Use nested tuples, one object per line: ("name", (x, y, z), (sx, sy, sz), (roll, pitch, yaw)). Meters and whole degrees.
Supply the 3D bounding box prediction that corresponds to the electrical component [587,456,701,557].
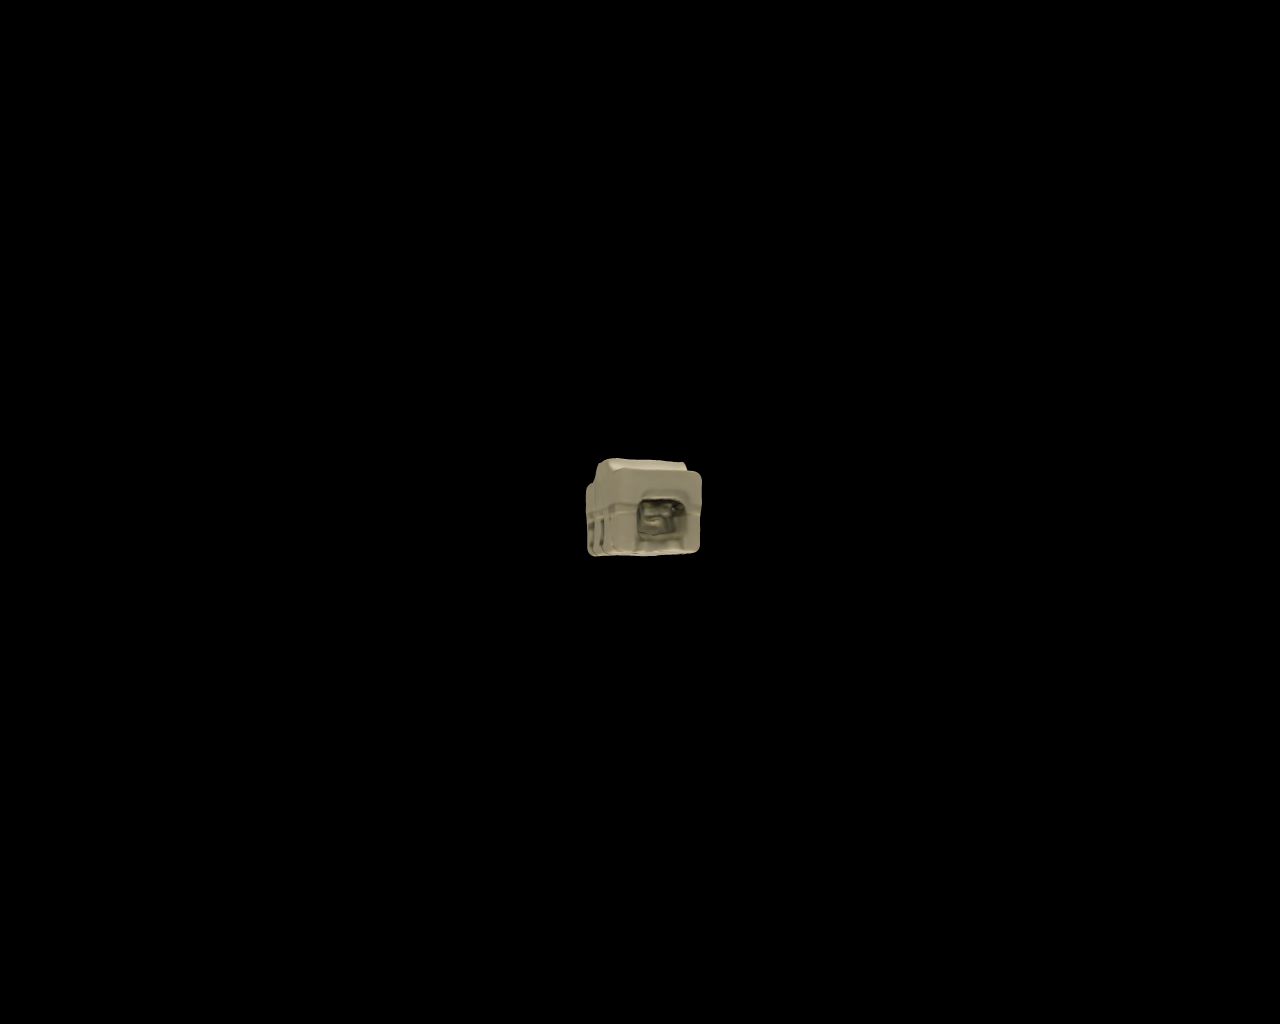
("electrical component", (0.001, -0.003, 0.650), (0.050, 0.055, 0.089), (1, -5, -15))
